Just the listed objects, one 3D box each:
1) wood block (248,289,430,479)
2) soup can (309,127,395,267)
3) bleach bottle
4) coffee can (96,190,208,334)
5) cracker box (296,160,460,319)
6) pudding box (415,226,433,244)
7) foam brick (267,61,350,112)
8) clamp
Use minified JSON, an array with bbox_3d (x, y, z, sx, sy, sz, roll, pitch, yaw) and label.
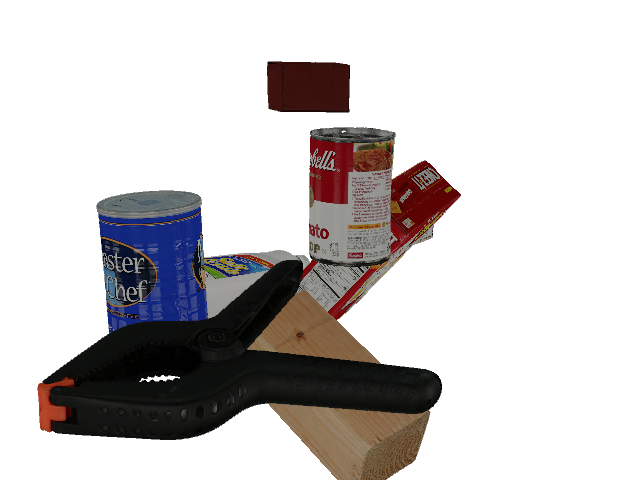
[{"bbox_3d":[0.010,0.160,1.144,0.090,0.090,0.206,-25,52,-32],"label":"wood block"},{"bbox_3d":[0.025,-0.036,0.852,0.068,0.102,0.068,1,13,0],"label":"soup can"},{"bbox_3d":[-0.119,0.052,1.372,0.250,0.068,0.103,-13,28,-43],"label":"bleach bottle"},{"bbox_3d":[-0.166,0.028,1.065,0.103,0.140,0.103,-2,14,0],"label":"coffee can"},{"bbox_3d":[0.051,0.013,1.276,0.214,0.072,0.164,-49,-8,33],"label":"cracker box"},{"bbox_3d":[0.093,-0.020,1.537,0.113,0.039,0.090,-21,35,-31],"label":"pudding box"},{"bbox_3d":[-0.013,-0.163,1.134,0.078,0.051,0.053,-2,12,-19],"label":"foam brick"},{"bbox_3d":[-0.059,0.065,0.609,0.209,0.036,0.165,-8,27,-23],"label":"clamp"}]
